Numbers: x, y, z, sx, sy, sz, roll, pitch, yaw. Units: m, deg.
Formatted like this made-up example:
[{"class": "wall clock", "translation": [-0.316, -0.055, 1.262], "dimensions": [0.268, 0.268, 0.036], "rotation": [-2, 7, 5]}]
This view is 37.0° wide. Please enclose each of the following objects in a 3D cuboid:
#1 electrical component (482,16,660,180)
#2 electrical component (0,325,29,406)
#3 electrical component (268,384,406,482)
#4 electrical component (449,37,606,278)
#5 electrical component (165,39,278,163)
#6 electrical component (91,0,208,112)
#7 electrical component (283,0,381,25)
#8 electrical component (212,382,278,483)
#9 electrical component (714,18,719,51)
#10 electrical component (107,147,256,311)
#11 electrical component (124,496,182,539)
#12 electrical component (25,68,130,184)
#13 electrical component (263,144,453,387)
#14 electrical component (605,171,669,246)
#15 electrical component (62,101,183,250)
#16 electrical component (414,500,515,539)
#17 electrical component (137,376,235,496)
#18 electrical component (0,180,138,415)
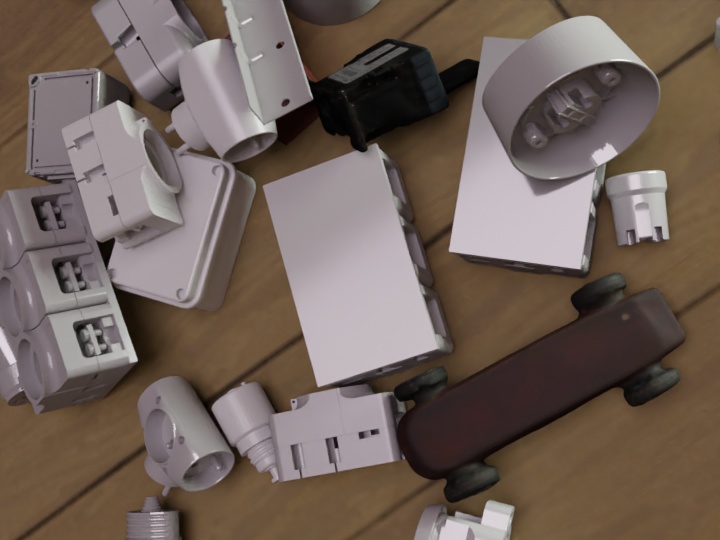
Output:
[{"class": "electrical component", "translation": [0.127, -0.104, 0.659], "dimensions": [0.099, 0.099, 0.064], "rotation": [-34, 68, 10]}, {"class": "electrical component", "translation": [-0.269, 0.073, 0.847], "dimensions": [0.045, 0.045, 0.055], "rotation": [-32, 75, 11]}, {"class": "electrical component", "translation": [-0.014, 0.113, 0.762], "dimensions": [0.089, 0.050, 0.055], "rotation": [-13, 80, 15]}, {"class": "electrical component", "translation": [0.122, -0.076, 0.740], "dimensions": [0.089, 0.062, 0.150], "rotation": [8, 85, 18]}, {"class": "electrical component", "translation": [-0.108, -0.112, 0.772], "dimensions": [0.079, 0.044, 0.077], "rotation": [-31, 79, 26]}, {"class": "electrical component", "translation": [-0.158, -0.181, 0.843], "dimensions": [0.059, 0.054, 0.095], "rotation": [-34, 75, 10]}, {"class": "electrical component", "translation": [-0.021, -0.240, 0.817], "dimensions": [0.099, 0.064, 0.099], "rotation": [0, 83, 3]}, {"class": "electrical component", "translation": [-0.077, 0.118, 0.786], "dimensions": [0.040, 0.040, 0.078], "rotation": [-33, 75, 10]}, {"class": "electrical component", "translation": [0.271, -0.184, 0.717], "dimensions": [0.083, 0.047, 0.075], "rotation": [-36, 74, 9]}, {"class": "electrical component", "translation": [-0.135, -0.031, 0.814], "dimensions": [0.078, 0.057, 0.113], "rotation": [15, 87, 18]}, {"class": "electrical component", "translation": [-0.153, 0.208, 0.795], "dimensions": [0.043, 0.043, 0.081], "rotation": [-5, 81, 16]}, {"class": "electrical component", "translation": [-0.220, -0.103, 0.847], "dimensions": [0.062, 0.061, 0.096], "rotation": [-2, 82, 16]}, {"class": "electrical component", "translation": [0.000, 0.000, 0.767], "dimensions": [0.089, 0.062, 0.150], "rotation": [-19, 78, 14]}, {"class": "electrical component", "translation": [0.189, -0.041, 0.728], "dimensions": [0.040, 0.040, 0.046], "rotation": [-8, 86, 16]}, {"class": "electrical component", "translation": [-0.166, -0.069, 0.770], "dimensions": [0.056, 0.050, 0.089], "rotation": [-23, 76, 13]}, {"class": "electrical component", "translation": [0.067, 0.191, 0.724], "dimensions": [0.057, 0.058, 0.078], "rotation": [12, 87, 15]}, {"class": "electrical component", "translation": [-0.136, 0.133, 0.796], "dimensions": [0.077, 0.044, 0.079], "rotation": [51, 125, 35]}, {"class": "electrical component", "translation": [-0.233, 0.022, 0.807], "dimensions": [0.089, 0.062, 0.150], "rotation": [-40, 67, 51]}]
